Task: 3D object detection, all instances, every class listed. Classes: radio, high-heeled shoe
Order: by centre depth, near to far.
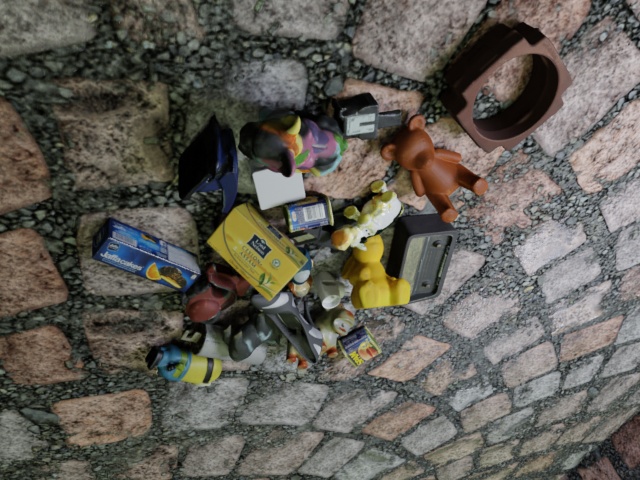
[{"bbox_3d":[-0.073,0.191,1.154,0.086,0.145,0.248,-14,162,30],"label":"high-heeled shoe"},{"bbox_3d":[0.233,0.048,1.257,0.131,0.073,0.229,-8,134,-14],"label":"radio"}]

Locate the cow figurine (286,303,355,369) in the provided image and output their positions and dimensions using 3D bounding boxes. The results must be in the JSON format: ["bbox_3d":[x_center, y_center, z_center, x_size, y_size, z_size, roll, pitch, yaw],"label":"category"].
[{"bbox_3d":[0.003,0.223,1.311,0.195,0.127,0.085,-31,136,28],"label":"cow figurine"}]

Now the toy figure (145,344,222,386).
[{"bbox_3d":[-0.314,0.292,1.263,0.180,0.082,0.089,31,117,-36],"label":"toy figure"}]

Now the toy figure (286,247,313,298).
[{"bbox_3d":[-0.048,0.081,1.191,0.064,0.058,0.154,4,135,6],"label":"toy figure"}]

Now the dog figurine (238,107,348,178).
[{"bbox_3d":[-0.034,-0.149,0.846,0.191,0.219,0.108,7,103,-12],"label":"dog figurine"}]

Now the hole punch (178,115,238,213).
[{"bbox_3d":[-0.172,-0.121,0.907,0.092,0.142,0.116,23,133,-34],"label":"hole punch"}]

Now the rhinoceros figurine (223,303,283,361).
[{"bbox_3d":[-0.129,0.202,1.226,0.190,0.073,0.112,-33,111,-29],"label":"rhinoceros figurine"}]

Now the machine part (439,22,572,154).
[{"bbox_3d":[0.340,-0.277,0.993,0.201,0.087,0.201,-42,131,17],"label":"machine part"}]

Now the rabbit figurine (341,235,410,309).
[{"bbox_3d":[0.115,0.064,1.187,0.122,0.173,0.162,-8,177,-14],"label":"rabbit figurine"}]

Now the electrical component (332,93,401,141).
[{"bbox_3d":[0.083,-0.222,0.967,0.119,0.048,0.074,-14,135,-9],"label":"electrical component"}]

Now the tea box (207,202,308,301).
[{"bbox_3d":[-0.120,0.021,1.033,0.169,0.068,0.098,42,112,3],"label":"tea box"}]

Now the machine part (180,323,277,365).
[{"bbox_3d":[-0.211,0.245,1.262,0.243,0.079,0.079,17,123,-34],"label":"machine part"}]

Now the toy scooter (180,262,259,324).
[{"bbox_3d":[-0.222,0.102,1.117,0.184,0.075,0.135,-29,142,12],"label":"toy scooter"}]

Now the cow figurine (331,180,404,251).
[{"bbox_3d":[0.099,-0.035,1.119,0.167,0.068,0.098,-44,140,2],"label":"cow figurine"}]

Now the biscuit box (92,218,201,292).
[{"bbox_3d":[-0.330,0.032,1.030,0.202,0.059,0.063,28,116,-38],"label":"biscuit box"}]

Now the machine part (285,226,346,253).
[{"bbox_3d":[-0.002,-0.003,1.129,0.139,0.039,0.084,15,154,-38],"label":"machine part"}]

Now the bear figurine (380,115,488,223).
[{"bbox_3d":[0.219,-0.141,1.044,0.120,0.132,0.195,-43,138,11],"label":"bear figurine"}]
